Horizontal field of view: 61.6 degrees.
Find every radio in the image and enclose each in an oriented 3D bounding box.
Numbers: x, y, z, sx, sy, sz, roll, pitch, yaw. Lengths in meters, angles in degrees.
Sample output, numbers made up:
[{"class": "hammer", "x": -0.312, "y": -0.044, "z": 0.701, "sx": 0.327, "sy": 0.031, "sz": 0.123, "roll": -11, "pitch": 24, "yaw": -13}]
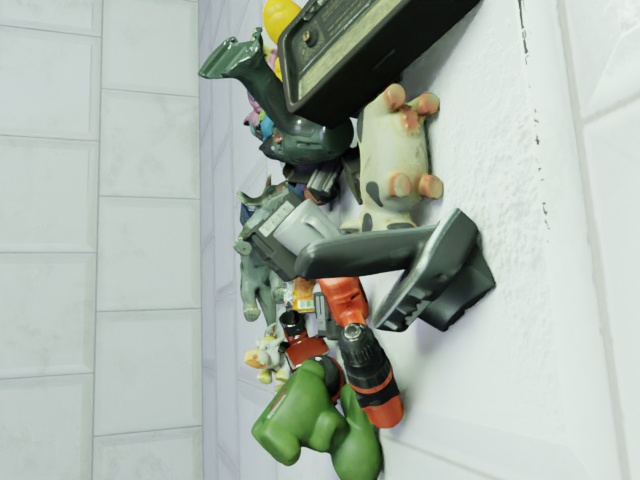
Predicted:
[{"class": "radio", "x": 0.051, "y": -0.239, "z": 0.586, "sx": 0.229, "sy": 0.073, "sz": 0.131, "roll": -35, "pitch": 55, "yaw": 36}]

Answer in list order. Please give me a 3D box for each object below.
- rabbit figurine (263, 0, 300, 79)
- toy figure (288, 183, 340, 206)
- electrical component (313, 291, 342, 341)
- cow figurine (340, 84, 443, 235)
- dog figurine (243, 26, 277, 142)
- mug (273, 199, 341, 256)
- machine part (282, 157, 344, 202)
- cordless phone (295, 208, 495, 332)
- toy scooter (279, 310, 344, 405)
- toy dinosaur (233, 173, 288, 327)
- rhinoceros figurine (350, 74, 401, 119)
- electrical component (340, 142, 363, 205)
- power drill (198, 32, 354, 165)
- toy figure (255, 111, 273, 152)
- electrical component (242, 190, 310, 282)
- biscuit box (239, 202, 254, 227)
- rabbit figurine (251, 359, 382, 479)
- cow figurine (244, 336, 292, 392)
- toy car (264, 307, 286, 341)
[{"class": "rabbit figurine", "x": -0.025, "y": -0.300, "z": 0.851, "sx": 0.173, "sy": 0.122, "sz": 0.162, "roll": 61, "pitch": -156, "yaw": -8}, {"class": "toy figure", "x": -0.007, "y": -0.090, "z": 0.911, "sx": 0.155, "sy": 0.058, "sz": 0.064, "roll": -165, "pitch": 71, "yaw": -64}, {"class": "electrical component", "x": 0.022, "y": 0.095, "z": 0.836, "sx": 0.075, "sy": 0.048, "sz": 0.119, "roll": 169, "pitch": 100, "yaw": -70}, {"class": "cow figurine", "x": 0.078, "y": -0.065, "z": 0.622, "sx": 0.127, "sy": 0.085, "sz": 0.194, "roll": 172, "pitch": 95, "yaw": -65}, {"class": "dog figurine", "x": -0.112, "y": -0.322, "z": 1.158, "sx": 0.219, "sy": 0.108, "sz": 0.191, "roll": 128, "pitch": 138, "yaw": -65}, {"class": "mug", "x": -0.002, "y": -0.002, "z": 0.823, "sx": 0.081, "sy": 0.107, "sz": 0.109, "roll": -52, "pitch": 14, "yaw": -23}, {"class": "machine part", "x": -0.012, "y": -0.105, "z": 0.836, "sx": 0.139, "sy": 0.039, "sz": 0.084, "roll": 18, "pitch": 86, "yaw": 54}, {"class": "cordless phone", "x": 0.057, "y": 0.039, "z": 0.524, "sx": 0.146, "sy": 0.184, "sz": 0.089, "roll": 117, "pitch": 144, "yaw": -52}, {"class": "toy scooter", "x": -0.014, "y": 0.213, "z": 0.893, "sx": 0.135, "sy": 0.075, "sz": 0.184, "roll": 81, "pitch": 162, "yaw": -45}, {"class": "toy dinosaur", "x": -0.128, "y": 0.041, "z": 1.188, "sx": 0.192, "sy": 0.131, "sz": 0.404, "roll": -95, "pitch": 11, "yaw": -55}, {"class": "rhinoceros figurine", "x": 0.054, "y": -0.258, "z": 0.728, "sx": 0.112, "sy": 0.073, "sz": 0.190, "roll": 114, "pitch": 151, "yaw": -71}, {"class": "electrical component", "x": 0.061, "y": -0.093, "z": 0.741, "sx": 0.102, "sy": 0.045, "sz": 0.078, "roll": -113, "pitch": 2, "yaw": -55}, {"class": "power drill", "x": -0.071, "y": -0.181, "z": 0.755, "sx": 0.086, "sy": 0.207, "sz": 0.232, "roll": -51, "pitch": 34, "yaw": -18}, {"class": "toy figure", "x": -0.066, "y": -0.251, "z": 1.009, "sx": 0.089, "sy": 0.082, "sz": 0.180, "roll": 47, "pitch": 122, "yaw": 58}, {"class": "electrical component", "x": -0.044, "y": 0.004, "z": 0.899, "sx": 0.134, "sy": 0.115, "sz": 0.058, "roll": 47, "pitch": 163, "yaw": -7}, {"class": "biscuit box", "x": -0.155, "y": -0.041, "z": 1.340, "sx": 0.203, "sy": 0.059, "sz": 0.062, "roll": -125, "pitch": 40, "yaw": -61}, {"class": "rabbit figurine", "x": 0.015, "y": 0.255, "z": 0.727, "sx": 0.159, "sy": 0.170, "sz": 0.121, "roll": -52, "pitch": 2, "yaw": -29}, {"class": "cow figurine", "x": -0.071, "y": 0.213, "z": 0.971, "sx": 0.167, "sy": 0.068, "sz": 0.098, "roll": 55, "pitch": -139, "yaw": -47}, {"class": "toy car", "x": -0.076, "y": 0.195, "z": 1.106, "sx": 0.201, "sy": 0.056, "sz": 0.073, "roll": 122, "pitch": 144, "yaw": -58}]
